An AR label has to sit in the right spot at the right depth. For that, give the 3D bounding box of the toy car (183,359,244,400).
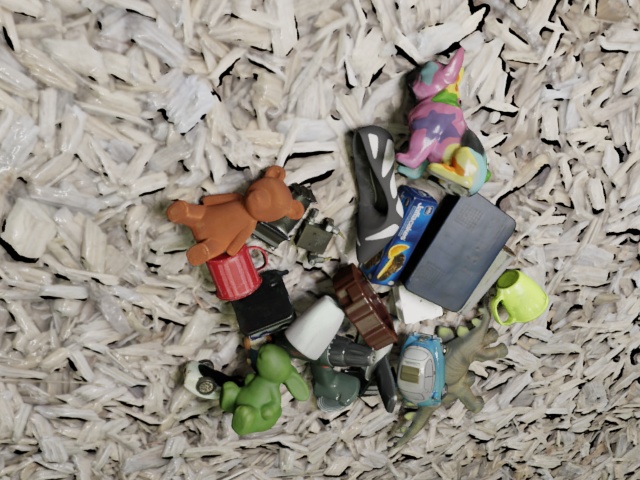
[{"bbox_3d":[-0.205,0.320,1.155,0.201,0.074,0.056,35,103,-27],"label":"toy car"}]

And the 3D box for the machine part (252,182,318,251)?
[{"bbox_3d":[-0.068,-0.045,1.000,0.084,0.039,0.139,39,106,-23],"label":"machine part"}]

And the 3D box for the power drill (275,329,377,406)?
[{"bbox_3d":[0.025,0.266,1.121,0.232,0.086,0.207,10,147,28],"label":"power drill"}]

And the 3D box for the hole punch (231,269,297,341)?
[{"bbox_3d":[-0.110,0.130,1.059,0.142,0.116,0.092,-21,156,0],"label":"hole punch"}]

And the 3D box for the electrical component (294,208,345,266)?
[{"bbox_3d":[-0.003,-0.002,1.034,0.078,0.045,0.102,23,112,-25],"label":"electrical component"}]

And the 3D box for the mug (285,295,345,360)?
[{"bbox_3d":[-0.002,0.158,1.022,0.081,0.109,0.107,41,96,-4],"label":"mug"}]

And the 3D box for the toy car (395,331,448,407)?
[{"bbox_3d":[0.210,0.280,1.138,0.109,0.103,0.161,8,96,29],"label":"toy car"}]

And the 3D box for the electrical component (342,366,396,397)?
[{"bbox_3d":[0.111,0.323,1.237,0.119,0.048,0.074,9,134,-21],"label":"electrical component"}]

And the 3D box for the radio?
[{"bbox_3d":[0.269,0.020,1.056,0.131,0.073,0.229,29,101,-8],"label":"radio"}]

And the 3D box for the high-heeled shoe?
[{"bbox_3d":[0.084,-0.078,0.976,0.145,0.086,0.248,14,98,-42],"label":"high-heeled shoe"}]

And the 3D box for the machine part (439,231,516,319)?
[{"bbox_3d":[0.331,0.075,1.139,0.079,0.079,0.243,25,111,-24],"label":"machine part"}]

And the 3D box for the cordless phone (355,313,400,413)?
[{"bbox_3d":[0.135,0.257,1.134,0.089,0.184,0.146,6,118,-12],"label":"cordless phone"}]

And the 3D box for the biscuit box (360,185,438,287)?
[{"bbox_3d":[0.153,-0.006,1.056,0.063,0.059,0.202,12,116,-27],"label":"biscuit box"}]

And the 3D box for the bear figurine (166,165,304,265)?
[{"bbox_3d":[-0.138,-0.046,0.924,0.196,0.132,0.120,-25,85,16],"label":"bear figurine"}]

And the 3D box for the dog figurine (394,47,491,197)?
[{"bbox_3d":[0.218,-0.200,0.898,0.192,0.108,0.219,23,90,19],"label":"dog figurine"}]

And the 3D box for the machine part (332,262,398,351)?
[{"bbox_3d":[0.086,0.131,1.058,0.056,0.179,0.179,-32,121,8],"label":"machine part"}]

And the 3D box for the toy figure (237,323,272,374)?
[{"bbox_3d":[-0.126,0.221,1.129,0.064,0.058,0.154,-40,130,-38],"label":"toy figure"}]

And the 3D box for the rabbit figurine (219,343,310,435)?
[{"bbox_3d":[-0.099,0.292,1.075,0.159,0.121,0.170,16,103,-29],"label":"rabbit figurine"}]

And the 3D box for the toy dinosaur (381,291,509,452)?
[{"bbox_3d":[0.289,0.326,1.263,0.198,0.105,0.470,16,105,-13],"label":"toy dinosaur"}]
